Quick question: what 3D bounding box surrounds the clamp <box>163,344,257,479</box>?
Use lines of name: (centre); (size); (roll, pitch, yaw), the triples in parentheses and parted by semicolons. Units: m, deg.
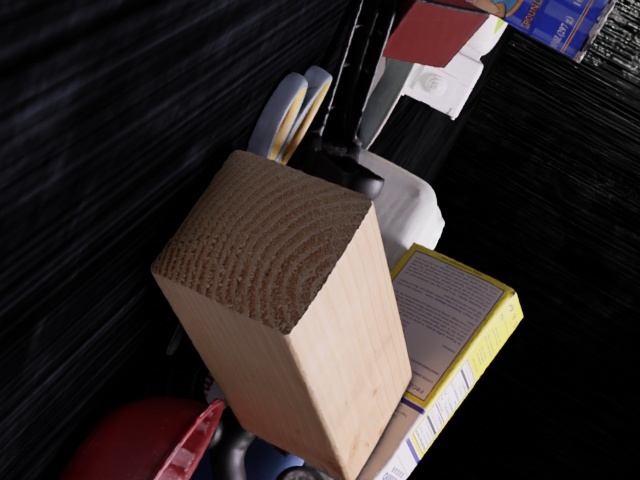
clamp: (-0.090, 0.135, 0.752); (0.039, 0.120, 0.171); (49, 50, -80)

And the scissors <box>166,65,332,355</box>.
scissors: (-0.049, -0.020, 0.638); (0.202, 0.016, 0.096); (-60, 172, -5)

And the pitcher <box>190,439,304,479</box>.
pitcher: (-0.088, 0.235, 0.831); (0.242, 0.149, 0.145); (-42, 124, -47)

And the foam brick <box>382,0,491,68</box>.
foam brick: (0.073, -0.154, 0.692); (0.078, 0.051, 0.053); (135, -39, -67)

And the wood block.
wood block: (-0.012, 0.052, 0.632); (0.090, 0.091, 0.206); (-57, 154, -23)

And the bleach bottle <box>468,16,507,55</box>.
bleach bottle: (0.166, -0.278, 0.977); (0.102, 0.068, 0.251); (-58, 171, -20)

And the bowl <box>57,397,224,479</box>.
bowl: (-0.124, 0.154, 0.653); (0.162, 0.055, 0.162); (-59, 174, -11)

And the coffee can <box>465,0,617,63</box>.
coffee can: (0.108, -0.177, 0.593); (0.102, 0.140, 0.103); (-59, 174, -11)

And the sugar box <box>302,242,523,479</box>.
sugar box: (0.056, 0.091, 0.749); (0.176, 0.093, 0.048); (-51, 143, -17)

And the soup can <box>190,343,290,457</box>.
soup can: (-0.051, 0.109, 0.809); (0.068, 0.102, 0.068); (-59, 174, -11)

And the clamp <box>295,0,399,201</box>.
clamp: (0.008, -0.051, 0.697); (0.210, 0.036, 0.164); (118, -17, -53)
